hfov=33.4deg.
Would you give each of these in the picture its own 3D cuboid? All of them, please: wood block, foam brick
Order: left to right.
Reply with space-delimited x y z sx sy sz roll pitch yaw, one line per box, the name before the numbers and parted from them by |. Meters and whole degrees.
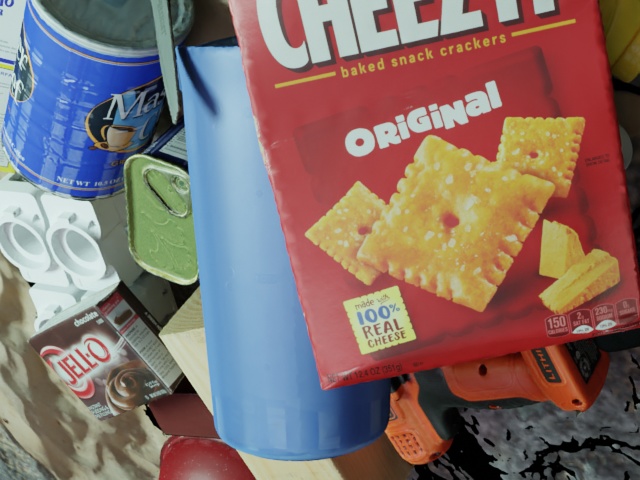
foam brick | -0.100 0.132 0.905 0.078 0.053 0.051 -2 124 33
wood block | -0.019 0.120 0.819 0.090 0.090 0.206 -12 118 38

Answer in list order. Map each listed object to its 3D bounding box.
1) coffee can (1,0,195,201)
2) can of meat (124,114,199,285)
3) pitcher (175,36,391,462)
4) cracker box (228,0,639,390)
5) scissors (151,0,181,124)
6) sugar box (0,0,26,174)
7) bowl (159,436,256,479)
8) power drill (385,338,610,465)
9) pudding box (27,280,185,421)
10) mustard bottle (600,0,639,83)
coffee can | -0.150 -0.109 0.704 0.103 0.102 0.140 33 136 4
can of meat | -0.087 -0.035 0.740 0.057 0.083 0.102 20 133 17
pitcher | -0.004 0.001 0.624 0.149 0.144 0.243 -150 56 -69
cracker box | 0.057 -0.048 0.514 0.164 0.072 0.214 -11 106 7
scissors | -0.081 -0.164 0.594 0.016 0.202 0.096 17 127 -43
sugar box | -0.248 -0.130 0.769 0.093 0.048 0.176 14 134 -15
bowl | -0.094 0.255 0.999 0.162 0.055 0.162 17 131 20
power drill | 0.088 0.066 0.736 0.188 0.057 0.184 -19 110 42
pudding box | -0.164 0.088 0.829 0.114 0.039 0.090 -27 109 43
mustard bottle | 0.108 -0.138 0.555 0.191 0.058 0.096 33 121 4
